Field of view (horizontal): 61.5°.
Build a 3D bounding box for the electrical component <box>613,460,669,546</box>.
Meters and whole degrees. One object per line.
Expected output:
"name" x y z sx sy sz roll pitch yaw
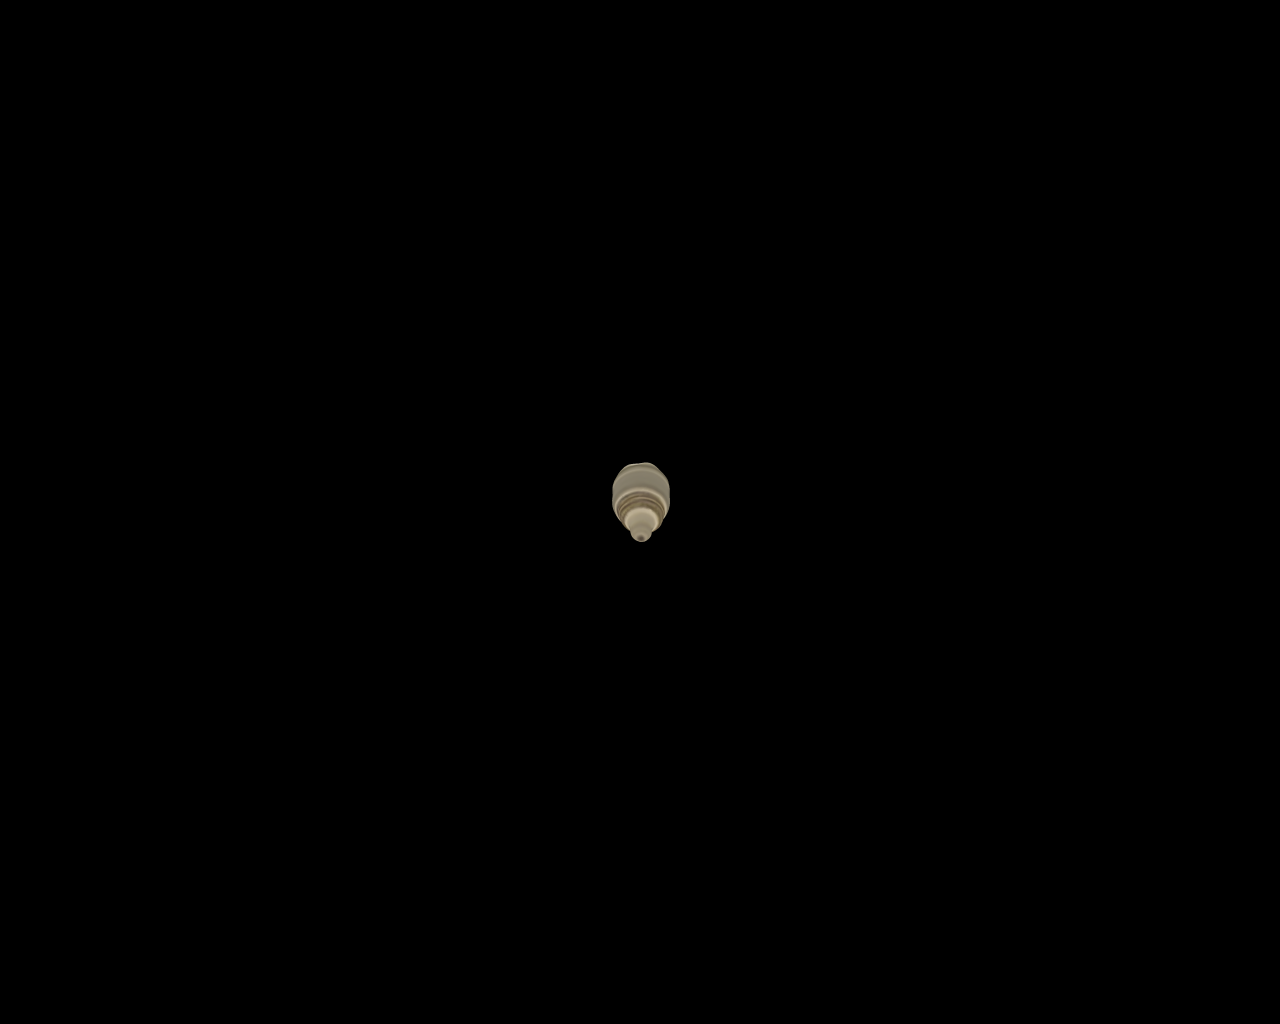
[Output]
"electrical component" 0.001 -0.003 0.650 0.035 0.035 0.061 0 37 0
